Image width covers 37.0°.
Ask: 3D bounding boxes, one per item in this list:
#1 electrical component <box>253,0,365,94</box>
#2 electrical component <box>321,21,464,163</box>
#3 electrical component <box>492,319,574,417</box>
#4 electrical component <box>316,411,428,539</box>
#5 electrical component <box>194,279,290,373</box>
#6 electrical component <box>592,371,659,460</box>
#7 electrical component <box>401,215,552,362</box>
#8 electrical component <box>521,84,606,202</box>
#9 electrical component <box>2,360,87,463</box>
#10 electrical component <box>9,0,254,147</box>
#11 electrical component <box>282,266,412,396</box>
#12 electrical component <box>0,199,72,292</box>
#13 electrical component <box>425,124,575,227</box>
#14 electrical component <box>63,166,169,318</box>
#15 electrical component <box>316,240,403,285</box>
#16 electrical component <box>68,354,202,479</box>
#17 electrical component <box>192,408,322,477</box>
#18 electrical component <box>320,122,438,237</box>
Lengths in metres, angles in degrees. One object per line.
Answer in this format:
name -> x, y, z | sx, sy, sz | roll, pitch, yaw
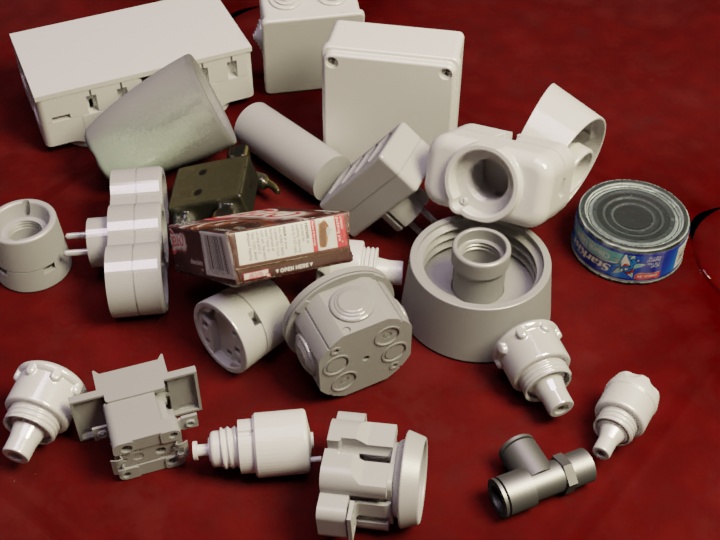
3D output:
electrical component -> -0.044, -0.207, 0.954 | 0.100, 0.099, 0.048 | -7, 57, -7
electrical component -> 0.027, -0.140, 0.876 | 0.109, 0.108, 0.056 | 7, 42, 8
electrical component -> 0.119, 0.067, 0.708 | 0.048, 0.048, 0.062 | -14, 52, -14
electrical component -> 0.009, 0.123, 0.641 | 0.057, 0.058, 0.078 | 4, 44, 9
electrical component -> -0.078, 0.035, 0.735 | 0.055, 0.055, 0.047 | 34, 50, 30
electrical component -> 0.165, 0.095, 0.685 | 0.035, 0.035, 0.061 | 23, 51, 22
electrical component -> 0.084, 0.005, 0.759 | 0.108, 0.060, 0.108 | 0, 44, 0
electrical component -> 0.144, -0.091, 0.834 | 0.064, 0.099, 0.099 | 35, 54, 23
electrical component -> -0.206, 0.092, 0.684 | 0.048, 0.048, 0.062 | 10, 52, 11
electrical component -> -0.199, -0.176, 0.949 | 0.186, 0.060, 0.105 | -17, 47, -17
electrical component -> -0.007, 0.040, 0.711 | 0.080, 0.080, 0.051 | -19, 52, -18
electrical component -> -0.246, -0.019, 0.795 | 0.055, 0.047, 0.055 | 0, 44, 0
electrical component -> 0.098, -0.068, 0.772 | 0.095, 0.053, 0.059 | 16, 23, 24
electrical component -> -0.181, -0.022, 0.794 | 0.074, 0.052, 0.138 | -5, 44, -5
electrical component -> 0.000, 0.000, 0.777 | 0.062, 0.043, 0.043 | 4, 44, 3
electrical component -> -0.139, 0.094, 0.681 | 0.081, 0.042, 0.063 | -14, 48, -13
electrical component -> -0.064, 0.109, 0.667 | 0.078, 0.040, 0.040 | -4, 44, -5
electrical component -> 0.027, -0.055, 0.820 | 0.076, 0.083, 0.047 | 42, 48, -12
